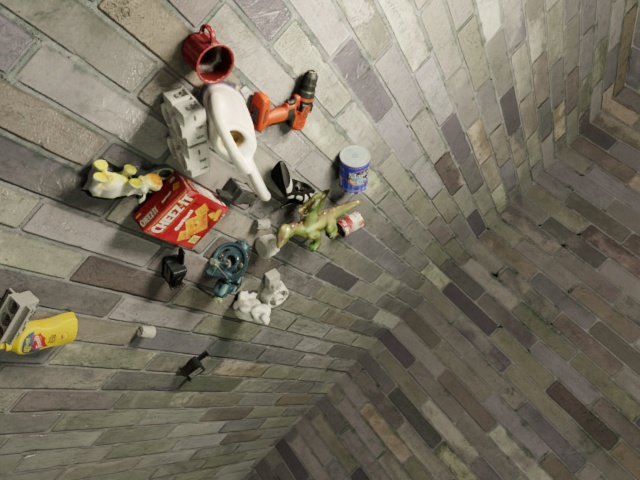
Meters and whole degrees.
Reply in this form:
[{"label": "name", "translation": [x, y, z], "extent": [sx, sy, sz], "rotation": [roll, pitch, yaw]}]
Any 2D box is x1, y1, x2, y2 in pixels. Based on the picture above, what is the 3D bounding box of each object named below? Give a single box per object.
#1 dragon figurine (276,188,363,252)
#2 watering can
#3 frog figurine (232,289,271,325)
[{"label": "dragon figurine", "translation": [0.005, -0.089, 1.762], "extent": [0.415, 0.123, 0.238], "rotation": [-37, 162, -22]}, {"label": "watering can", "translation": [-0.203, -0.246, 1.252], "extent": [0.104, 0.229, 0.341], "rotation": [-19, 153, 3]}, {"label": "frog figurine", "translation": [-0.245, 0.267, 1.903], "extent": [0.123, 0.162, 0.135], "rotation": [-39, 150, -5]}]
